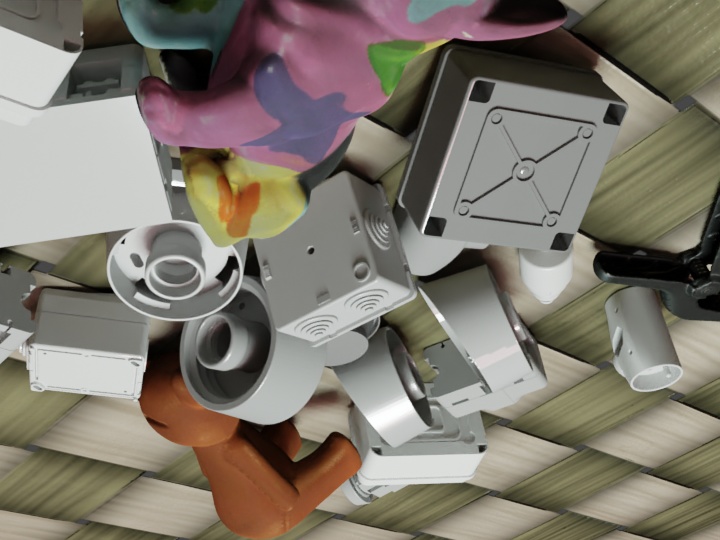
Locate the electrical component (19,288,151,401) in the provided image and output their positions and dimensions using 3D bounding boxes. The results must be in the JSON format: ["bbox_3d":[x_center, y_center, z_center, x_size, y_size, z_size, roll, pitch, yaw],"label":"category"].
[{"bbox_3d":[-0.206,0.052,0.796,0.096,0.061,0.061,8,142,-10],"label":"electrical component"}]

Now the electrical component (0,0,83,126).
[{"bbox_3d":[-0.198,-0.128,0.523,0.113,0.078,0.057,18,134,-34],"label":"electrical component"}]

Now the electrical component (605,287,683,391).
[{"bbox_3d":[0.235,0.067,0.905,0.043,0.077,0.079,-8,145,-4],"label":"electrical component"}]

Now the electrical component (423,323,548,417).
[{"bbox_3d":[0.109,0.086,0.924,0.089,0.050,0.055,-22,143,17],"label":"electrical component"}]

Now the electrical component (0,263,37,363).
[{"bbox_3d":[-0.263,0.023,0.691,0.089,0.050,0.056,23,131,-40],"label":"electrical component"}]

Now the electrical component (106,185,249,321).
[{"bbox_3d":[-0.125,-0.014,0.735,0.099,0.064,0.099,-3,131,-4],"label":"electrical component"}]

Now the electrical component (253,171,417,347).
[{"bbox_3d":[-0.021,-0.008,0.720,0.100,0.099,0.048,-27,154,23],"label":"electrical component"}]

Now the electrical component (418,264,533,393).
[{"bbox_3d":[0.091,0.046,0.827,0.064,0.099,0.099,-24,143,9],"label":"electrical component"}]

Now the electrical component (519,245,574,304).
[{"bbox_3d":[0.142,0.000,0.820,0.040,0.040,0.078,-11,145,2],"label":"electrical component"}]

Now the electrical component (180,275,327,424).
[{"bbox_3d":[-0.084,0.054,0.774,0.108,0.108,0.060,-33,150,29],"label":"electrical component"}]

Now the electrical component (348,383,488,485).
[{"bbox_3d":[0.051,0.150,0.978,0.113,0.078,0.057,1,141,-15],"label":"electrical component"}]

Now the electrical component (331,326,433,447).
[{"bbox_3d":[0.017,0.096,0.880,0.064,0.099,0.099,-25,143,10],"label":"electrical component"}]

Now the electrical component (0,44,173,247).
[{"bbox_3d":[-0.189,-0.069,0.613,0.150,0.061,0.089,-8,132,-2],"label":"electrical component"}]

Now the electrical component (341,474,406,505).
[{"bbox_3d":[0.012,0.204,1.074,0.055,0.048,0.066,-32,140,17],"label":"electrical component"}]

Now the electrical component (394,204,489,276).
[{"bbox_3d":[0.068,-0.034,0.750,0.079,0.043,0.077,4,143,-21],"label":"electrical component"}]

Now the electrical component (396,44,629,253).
[{"bbox_3d":[0.091,-0.073,0.661,0.109,0.056,0.108,6,120,-21],"label":"electrical component"}]
